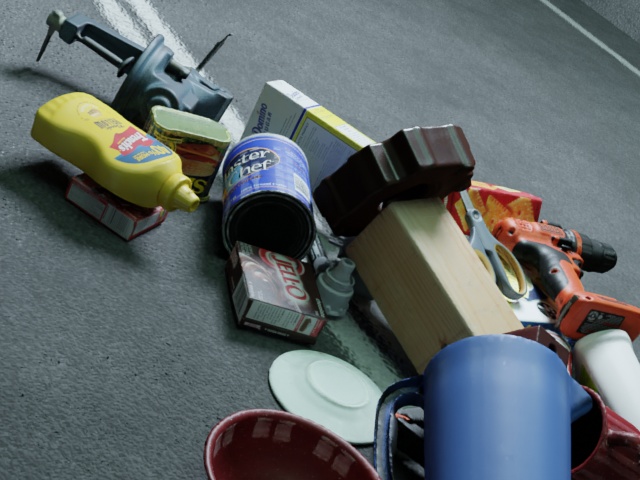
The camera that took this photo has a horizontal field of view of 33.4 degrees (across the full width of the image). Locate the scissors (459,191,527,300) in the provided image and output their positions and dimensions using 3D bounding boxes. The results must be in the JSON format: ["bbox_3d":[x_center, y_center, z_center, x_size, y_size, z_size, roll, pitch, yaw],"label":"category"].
[{"bbox_3d":[0.170,-0.014,1.234,0.096,0.016,0.202,-19,72,-41],"label":"scissors"}]

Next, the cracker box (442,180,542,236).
[{"bbox_3d":[0.151,-0.050,1.371,0.213,0.072,0.164,9,5,-35],"label":"cracker box"}]

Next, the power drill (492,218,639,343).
[{"bbox_3d":[0.313,0.049,1.283,0.184,0.057,0.188,10,29,-24],"label":"power drill"}]

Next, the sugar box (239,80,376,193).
[{"bbox_3d":[-0.007,-0.111,1.299,0.176,0.093,0.048,38,28,19],"label":"sugar box"}]

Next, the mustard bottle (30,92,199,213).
[{"bbox_3d":[-0.204,-0.085,1.119,0.192,0.058,0.096,34,28,18],"label":"mustard bottle"}]

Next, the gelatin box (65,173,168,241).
[{"bbox_3d":[-0.214,-0.043,1.136,0.089,0.030,0.073,34,27,12],"label":"gelatin box"}]

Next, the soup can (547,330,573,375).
[{"bbox_3d":[0.241,0.151,1.170,0.068,0.069,0.102,28,27,2],"label":"soup can"}]

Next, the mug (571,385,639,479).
[{"bbox_3d":[0.264,0.195,1.010,0.081,0.117,0.093,33,62,-32],"label":"mug"}]

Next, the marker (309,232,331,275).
[{"bbox_3d":[-0.008,0.002,1.260,0.020,0.020,0.121,15,29,-24],"label":"marker"}]

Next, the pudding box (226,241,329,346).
[{"bbox_3d":[-0.047,0.054,1.108,0.090,0.039,0.113,17,28,-21],"label":"pudding box"}]

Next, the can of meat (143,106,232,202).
[{"bbox_3d":[-0.161,-0.099,1.224,0.101,0.084,0.057,12,31,-28],"label":"can of meat"}]

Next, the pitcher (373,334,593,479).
[{"bbox_3d":[0.135,0.206,0.880,0.145,0.149,0.242,38,37,-23],"label":"pitcher"}]

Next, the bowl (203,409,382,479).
[{"bbox_3d":[-0.025,0.207,0.837,0.162,0.055,0.162,22,27,-12],"label":"bowl"}]

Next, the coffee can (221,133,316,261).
[{"bbox_3d":[-0.059,-0.044,1.200,0.102,0.103,0.140,19,28,-16],"label":"coffee can"}]

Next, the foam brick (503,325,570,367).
[{"bbox_3d":[0.201,0.130,1.024,0.053,0.051,0.078,39,50,-27],"label":"foam brick"}]

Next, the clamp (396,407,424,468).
[{"bbox_3d":[0.153,0.203,1.030,0.210,0.036,0.164,25,25,-12],"label":"clamp"}]

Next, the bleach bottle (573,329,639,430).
[{"bbox_3d":[0.340,0.210,1.125,0.068,0.102,0.251,-14,34,0],"label":"bleach bottle"}]

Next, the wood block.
[{"bbox_3d":[0.127,0.065,1.131,0.090,0.091,0.206,-8,60,-46],"label":"wood block"}]
